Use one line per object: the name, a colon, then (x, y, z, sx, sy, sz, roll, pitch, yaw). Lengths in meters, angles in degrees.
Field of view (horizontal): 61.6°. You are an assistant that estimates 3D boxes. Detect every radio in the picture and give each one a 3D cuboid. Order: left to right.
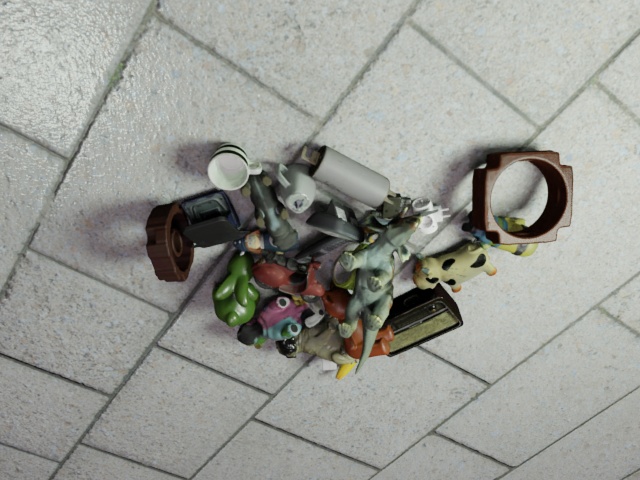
radio: (0.248, 0.209, 1.428, 0.230, 0.073, 0.131, -29, 121, 16)

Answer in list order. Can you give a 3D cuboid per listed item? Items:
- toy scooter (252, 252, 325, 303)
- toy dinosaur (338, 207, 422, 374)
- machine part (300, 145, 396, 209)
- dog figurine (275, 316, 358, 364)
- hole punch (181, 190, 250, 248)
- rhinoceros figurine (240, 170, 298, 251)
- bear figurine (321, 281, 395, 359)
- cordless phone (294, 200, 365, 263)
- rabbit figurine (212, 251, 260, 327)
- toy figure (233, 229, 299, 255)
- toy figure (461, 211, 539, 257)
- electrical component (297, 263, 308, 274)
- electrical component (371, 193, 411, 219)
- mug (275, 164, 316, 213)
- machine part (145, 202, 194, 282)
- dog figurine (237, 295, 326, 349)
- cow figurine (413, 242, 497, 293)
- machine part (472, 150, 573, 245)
toy scooter: (-0.064, 0.075, 1.254, 0.184, 0.075, 0.135, 22, 139, -7)
toy dinosaur: (0.127, 0.101, 1.226, 0.131, 0.192, 0.404, 24, 126, 23)
machine part: (0.065, -0.136, 1.176, 0.243, 0.079, 0.079, 25, 120, -20)
dog figurine: (-0.006, 0.291, 1.444, 0.191, 0.121, 0.172, -30, 91, 22)
hole punch: (-0.248, -0.045, 1.231, 0.142, 0.092, 0.115, -18, 152, 6)
rhinoceros figurine: (-0.112, -0.063, 1.193, 0.073, 0.112, 0.190, -28, 104, -4)
bear figurine: (0.091, 0.192, 1.343, 0.132, 0.120, 0.195, -18, 95, 20)
cordless phone: (-0.003, -0.003, 1.240, 0.184, 0.089, 0.146, -31, 156, 22)
rabbit figurine: (-0.209, 0.112, 1.307, 0.121, 0.159, 0.170, 12, 109, 1)
toy figure: (-0.129, 0.001, 1.274, 0.154, 0.064, 0.057, -4, 146, -6)
toy figure: (0.431, -0.011, 1.276, 0.180, 0.089, 0.082, 17, 129, -17)
electrical component: (-0.067, 0.089, 1.345, 0.102, 0.045, 0.078, -20, 122, 11)
electrical component: (0.166, -0.078, 1.256, 0.094, 0.021, 0.063, -2, 125, -3)
mug: (-0.054, -0.115, 1.167, 0.081, 0.107, 0.109, -33, 122, 16)
machine part: (-0.335, 0.006, 1.202, 0.056, 0.179, 0.179, -6, 125, 4)
dog figurine: (-0.110, 0.209, 1.391, 0.219, 0.191, 0.108, -32, 82, 45)
cow figurine: (0.321, 0.067, 1.328, 0.195, 0.085, 0.127, -27, 128, 18)
machine part: (0.441, -0.094, 1.180, 0.201, 0.087, 0.201, -4, 101, -5)
